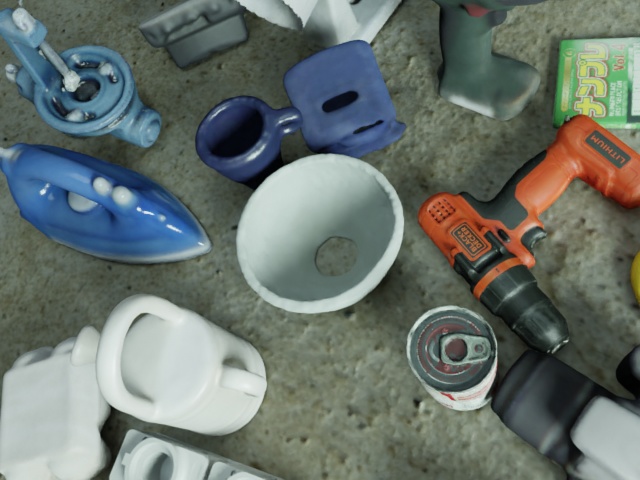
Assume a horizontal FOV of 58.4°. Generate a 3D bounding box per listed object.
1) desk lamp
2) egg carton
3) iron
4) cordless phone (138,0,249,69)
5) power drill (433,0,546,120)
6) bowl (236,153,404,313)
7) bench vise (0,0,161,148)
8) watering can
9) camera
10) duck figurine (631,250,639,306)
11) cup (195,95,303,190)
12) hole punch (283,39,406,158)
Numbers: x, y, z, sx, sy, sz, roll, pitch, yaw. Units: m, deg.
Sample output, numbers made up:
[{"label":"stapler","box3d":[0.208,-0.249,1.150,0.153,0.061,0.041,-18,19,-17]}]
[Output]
[{"label":"desk lamp","box3d":[-0.010,-0.304,0.639,0.117,0.214,0.203,30,79,28]},{"label":"egg carton","box3d":[-0.268,0.178,0.588,0.107,0.069,0.150,-18,62,10]},{"label":"iron","box3d":[-0.255,-0.052,0.647,0.257,0.142,0.119,16,72,24]},{"label":"cordless phone","box3d":[-0.180,-0.322,0.720,0.147,0.185,0.094,-26,61,6]},{"label":"power drill","box3d":[0.159,-0.210,0.542,0.228,0.209,0.076,30,78,28]},{"label":"bowl","box3d":[0.005,0.002,0.573,0.167,0.075,0.167,-7,64,16]},{"label":"bench vise","box3d":[-0.325,-0.190,0.689,0.207,0.220,0.121,0,67,19]},{"label":"watering can","box3d":[-0.136,0.111,0.502,0.172,0.194,0.101,-15,62,12]},{"label":"camera","box3d":[0.211,0.129,0.431,0.136,0.101,0.143,34,80,28]},{"label":"duck figurine","box3d":[0.298,0.022,0.459,0.077,0.086,0.104,5,68,21]},{"label":"cup","box3d":[-0.065,-0.102,0.633,0.117,0.095,0.091,-18,62,10]},{"label":"hole punch","box3d":[0.027,-0.148,0.625,0.108,0.091,0.101,-22,61,8]}]
